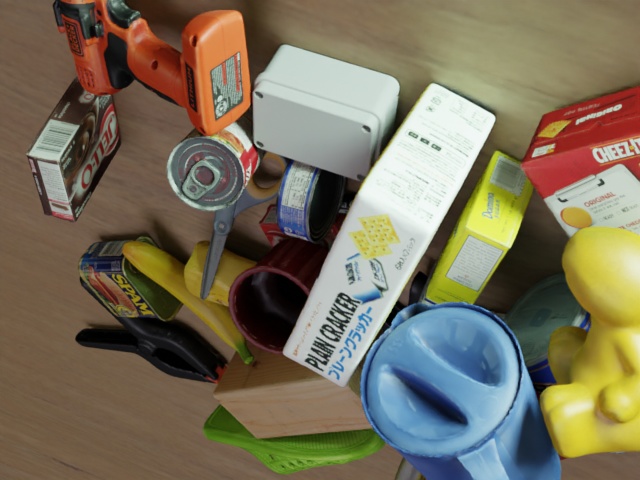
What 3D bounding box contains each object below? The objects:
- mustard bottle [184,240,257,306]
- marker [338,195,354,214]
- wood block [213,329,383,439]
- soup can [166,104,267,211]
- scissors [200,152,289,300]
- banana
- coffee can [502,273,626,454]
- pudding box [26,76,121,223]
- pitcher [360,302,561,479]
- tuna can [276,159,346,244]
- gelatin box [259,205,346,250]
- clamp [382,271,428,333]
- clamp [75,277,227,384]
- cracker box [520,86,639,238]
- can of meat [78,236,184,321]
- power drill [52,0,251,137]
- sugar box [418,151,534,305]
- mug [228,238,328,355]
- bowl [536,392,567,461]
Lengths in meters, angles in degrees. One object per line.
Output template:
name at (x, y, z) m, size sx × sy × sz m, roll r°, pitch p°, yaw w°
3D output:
mustard bottle at (-0.044, 0.062, 1.120) m, size 0.192 × 0.058 × 0.096 m, roll 21°, pitch 163°, yaw 12°
marker at (0.047, -0.030, 0.991) m, size 0.121 × 0.020 × 0.020 m, roll 8°, pitch 140°, yaw 25°
wood block at (-0.009, 0.156, 1.197) m, size 0.207 × 0.090 × 0.090 m, roll -14°, pitch 127°, yaw 43°
soup can at (-0.086, -0.076, 0.935) m, size 0.068 × 0.102 × 0.068 m, roll 5°, pitch 117°, yaw 10°
scissors at (-0.075, -0.020, 1.036) m, size 0.096 × 0.016 × 0.202 m, roll 7°, pitch 122°, yaw 11°
banana at (-0.143, 0.058, 1.191) m, size 0.197 × 0.037 × 0.070 m, roll 43°, pitch 179°, yaw -20°
coffee can at (0.243, 0.112, 0.968) m, size 0.140 × 0.102 × 0.103 m, roll 41°, pitch 142°, yaw -19°
pudding box at (-0.233, -0.088, 1.022) m, size 0.039 × 0.113 × 0.090 m, roll 15°, pitch 143°, yaw 12°
pitcher at (0.138, 0.172, 0.920) m, size 0.145 × 0.149 × 0.242 m, roll 10°, pitch 154°, yaw 30°
tuna can at (-0.008, -0.042, 0.955) m, size 0.034 × 0.086 × 0.086 m, roll 16°, pitch 143°, yaw 18°
gelatin box at (-0.007, 0.001, 1.056) m, size 0.089 × 0.030 × 0.073 m, roll 2°, pitch 137°, yaw 31°
clamp at (0.081, 0.084, 1.096) m, size 0.120 × 0.039 × 0.171 m, roll 16°, pitch 145°, yaw 39°
clamp at (-0.219, 0.128, 1.345) m, size 0.210 × 0.036 × 0.165 m, roll 29°, pitch 145°, yaw -3°
cracker box at (0.280, -0.020, 0.808) m, size 0.164 × 0.072 × 0.213 m, roll -13°, pitch 127°, yaw 42°
can of meat at (-0.216, 0.045, 1.225) m, size 0.084 × 0.057 × 0.102 m, roll -2°, pitch 134°, yaw 39°
power drill at (-0.144, -0.177, 0.870) m, size 0.188 × 0.057 × 0.184 m, roll 30°, pitch 144°, yaw 29°
sugar box at (0.129, 0.013, 0.928) m, size 0.048 × 0.093 × 0.176 m, roll 27°, pitch 144°, yaw 2°
mug at (-0.024, 0.059, 1.018) m, size 0.093 × 0.081 × 0.117 m, roll -17°, pitch 107°, yaw 29°
bowl at (0.217, 0.187, 1.119) m, size 0.162 × 0.055 × 0.162 m, roll 17°, pitch 143°, yaw 13°
